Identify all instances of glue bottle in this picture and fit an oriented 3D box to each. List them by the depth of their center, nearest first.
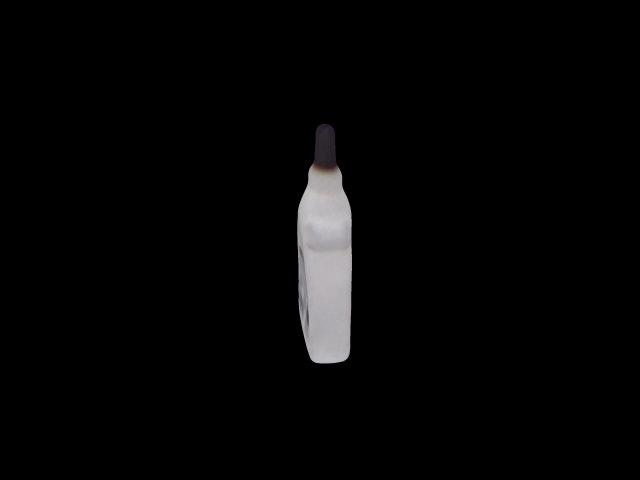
[{"bbox_3d":[0.004,0.001,0.400,0.037,0.173,0.078,-5,35,-6],"label":"glue bottle"}]
